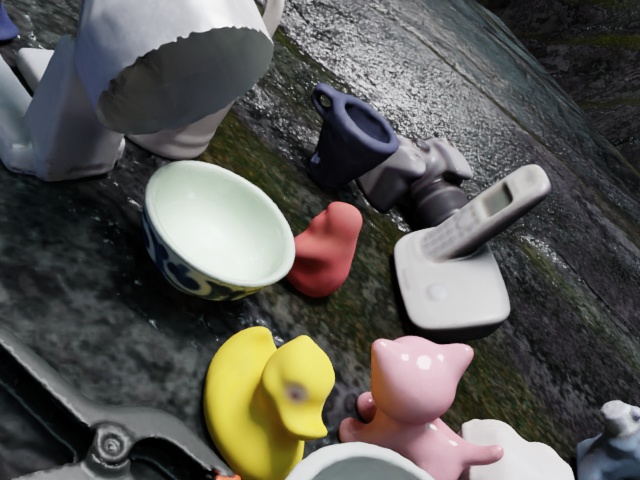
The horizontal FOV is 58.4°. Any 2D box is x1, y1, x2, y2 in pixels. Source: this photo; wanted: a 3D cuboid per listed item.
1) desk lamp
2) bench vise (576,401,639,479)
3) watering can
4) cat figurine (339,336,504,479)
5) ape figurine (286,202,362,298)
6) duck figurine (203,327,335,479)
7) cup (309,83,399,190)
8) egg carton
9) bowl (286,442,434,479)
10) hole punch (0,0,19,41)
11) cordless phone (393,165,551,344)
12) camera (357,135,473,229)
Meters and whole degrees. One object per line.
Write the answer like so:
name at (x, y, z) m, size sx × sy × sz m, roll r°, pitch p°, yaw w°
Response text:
desk lamp at (-0.153, -0.137, 0.397) m, size 0.203 × 0.213 × 0.118 m, roll 51°, pitch 33°, yaw 14°
bench vise at (0.368, 0.223, 0.528) m, size 0.208 × 0.219 × 0.121 m, roll 31°, pitch 34°, yaw -17°
watering can at (-0.101, -0.167, 0.505) m, size 0.101 × 0.193 × 0.172 m, roll 9°, pitch 45°, yaw -41°
cat figurine at (0.077, 0.126, 0.424) m, size 0.128 × 0.117 × 0.067 m, roll 46°, pitch 32°, yaw 5°
ape figurine at (0.005, 0.002, 0.517) m, size 0.078 × 0.092 × 0.076 m, roll -1°, pitch 52°, yaw -47°
duck figurine at (-0.027, 0.096, 0.378) m, size 0.078 × 0.086 × 0.104 m, roll 13°, pitch 43°, yaw -38°
cup at (0.019, -0.114, 0.665) m, size 0.118 × 0.094 × 0.092 m, roll 43°, pitch 32°, yaw 1°
egg carton at (0.152, 0.218, 0.443) m, size 0.107 × 0.069 × 0.150 m, roll 31°, pitch 34°, yaw -18°
bowl at (0.022, 0.205, 0.314) m, size 0.168 × 0.074 × 0.167 m, roll 28°, pitch 35°, yaw -21°
hole punch at (-0.298, -0.218, 0.450) m, size 0.101 × 0.091 × 0.109 m, roll 42°, pitch 32°, yaw 0°
cordless phone at (0.166, 0.013, 0.589) m, size 0.094 × 0.184 × 0.147 m, roll 24°, pitch 37°, yaw -26°
camera at (0.142, -0.063, 0.731) m, size 0.144 × 0.100 × 0.136 m, roll 10°, pitch 45°, yaw -41°
